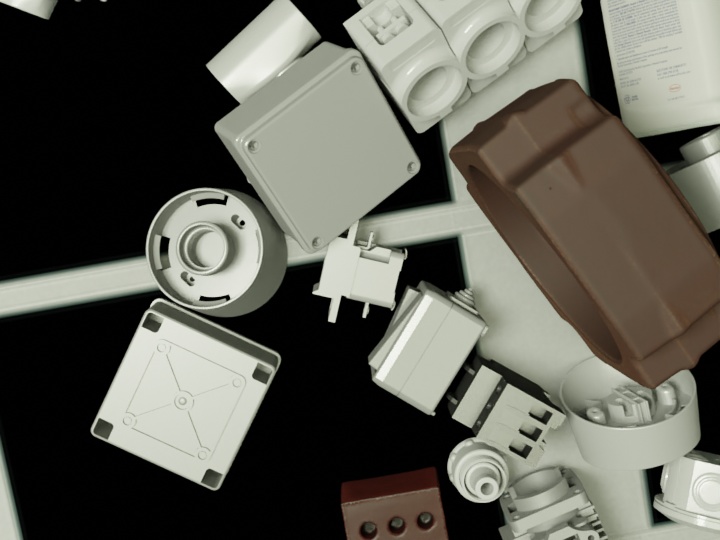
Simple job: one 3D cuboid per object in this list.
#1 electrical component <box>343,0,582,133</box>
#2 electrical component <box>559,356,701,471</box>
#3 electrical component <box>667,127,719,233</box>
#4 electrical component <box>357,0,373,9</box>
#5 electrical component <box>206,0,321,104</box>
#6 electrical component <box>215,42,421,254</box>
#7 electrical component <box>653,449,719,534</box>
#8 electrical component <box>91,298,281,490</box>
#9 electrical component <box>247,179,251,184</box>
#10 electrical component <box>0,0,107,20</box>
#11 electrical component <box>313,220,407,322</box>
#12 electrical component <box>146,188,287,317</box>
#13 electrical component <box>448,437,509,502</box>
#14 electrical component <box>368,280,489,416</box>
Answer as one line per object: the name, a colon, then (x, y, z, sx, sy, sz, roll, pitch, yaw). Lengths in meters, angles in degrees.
electrical component: (0.078, -0.176, 0.763, 0.150, 0.089, 0.061, -36, 59, 3)
electrical component: (0.204, 0.106, 0.807, 0.099, 0.099, 0.064, -16, 103, 1)
electrical component: (0.265, -0.072, 0.782, 0.108, 0.108, 0.060, -28, 91, 2)
electrical component: (0.001, -0.224, 0.789, 0.062, 0.048, 0.048, 41, 95, 1)
electrical component: (-0.059, -0.148, 0.796, 0.077, 0.044, 0.079, -42, 96, 4)
electrical component: (-0.028, -0.088, 0.770, 0.109, 0.056, 0.108, -39, 123, -10)
electrical component: (0.269, 0.169, 0.823, 0.080, 0.080, 0.051, 10, 91, -2)
electrical component: (-0.131, 0.093, 0.818, 0.109, 0.056, 0.108, 25, 96, -4)
electrical component: (-0.068, -0.071, 0.810, 0.035, 0.035, 0.061, -17, 100, 1)
electrical component: (-0.219, -0.221, 0.785, 0.079, 0.043, 0.077, 20, 96, -3)
electrical component: (0.000, 0.000, 0.817, 0.064, 0.042, 0.081, 13, 97, -4)
electrical component: (-0.110, -0.014, 0.814, 0.099, 0.064, 0.099, 0, 87, 9)
electrical component: (0.094, 0.158, 0.827, 0.048, 0.062, 0.048, 0, 97, -1)
electrical component: (0.051, 0.050, 0.813, 0.061, 0.061, 0.096, 31, 95, -4)
